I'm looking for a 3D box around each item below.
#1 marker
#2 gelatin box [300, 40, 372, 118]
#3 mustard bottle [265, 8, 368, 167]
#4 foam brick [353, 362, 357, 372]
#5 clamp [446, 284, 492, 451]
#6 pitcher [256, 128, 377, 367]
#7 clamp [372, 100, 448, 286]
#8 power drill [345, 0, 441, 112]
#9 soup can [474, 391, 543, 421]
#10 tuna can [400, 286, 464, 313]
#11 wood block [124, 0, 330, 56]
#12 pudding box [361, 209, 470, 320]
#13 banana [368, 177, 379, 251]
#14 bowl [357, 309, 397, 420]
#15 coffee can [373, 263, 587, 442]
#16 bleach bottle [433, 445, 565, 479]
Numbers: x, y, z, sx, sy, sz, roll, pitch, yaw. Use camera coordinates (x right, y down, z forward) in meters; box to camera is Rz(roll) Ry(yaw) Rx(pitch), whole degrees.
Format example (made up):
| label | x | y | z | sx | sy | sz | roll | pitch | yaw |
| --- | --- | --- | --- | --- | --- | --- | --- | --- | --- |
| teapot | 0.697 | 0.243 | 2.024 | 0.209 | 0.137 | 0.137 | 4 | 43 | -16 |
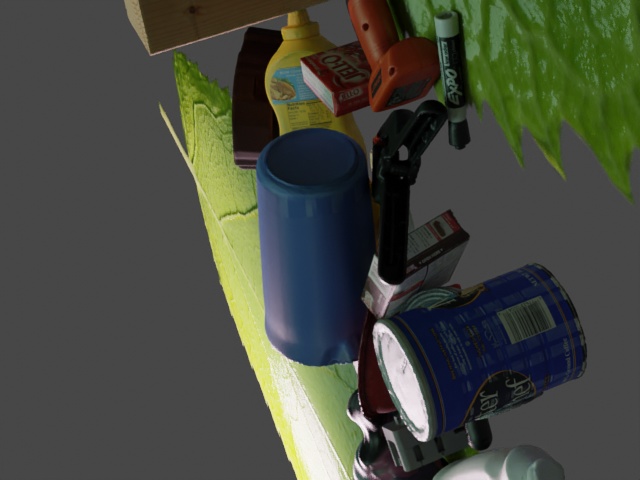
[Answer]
| label | x | y | z | sx | sy | sz | roll | pitch | yaw |
| --- | --- | --- | --- | --- | --- | --- | --- | --- | --- |
| marker | 0.110 | -0.129 | 0.879 | 0.020 | 0.020 | 0.121 | -128 | 22 | -55 |
| gelatin box | 0.030 | -0.160 | 1.041 | 0.089 | 0.073 | 0.030 | -125 | 20 | -51 |
| mustard bottle | -0.009 | -0.158 | 1.158 | 0.058 | 0.096 | 0.191 | -53 | -45 | -65 |
| foam brick | 0.078 | 0.170 | 1.386 | 0.051 | 0.053 | 0.078 | 166 | 84 | -77 |
| clamp | 0.137 | 0.119 | 1.099 | 0.120 | 0.039 | 0.171 | -143 | 41 | -67 |
| pitcher | -0.007 | 0.001 | 1.111 | 0.243 | 0.149 | 0.144 | 85 | -157 | -43 |
| clamp | 0.070 | -0.056 | 0.980 | 0.210 | 0.036 | 0.164 | -109 | 31 | -76 |
| power drill | 0.048 | -0.219 | 0.924 | 0.184 | 0.057 | 0.188 | 111 | 140 | -76 |
| soup can | 0.148 | 0.101 | 0.951 | 0.068 | 0.068 | 0.102 | 136 | 114 | -76 |
| tuna can | 0.119 | 0.087 | 1.023 | 0.033 | 0.086 | 0.086 | -7 | -107 | -61 |
| wood block | -0.096 | -0.276 | 1.096 | 0.090 | 0.206 | 0.091 | -123 | 19 | -44 |
| pudding box | 0.091 | 0.028 | 1.030 | 0.039 | 0.090 | 0.113 | 54 | 162 | 16 |
| banana | 0.047 | -0.016 | 1.196 | 0.070 | 0.037 | 0.198 | 58 | 169 | 18 |
| bowl | 0.091 | 0.116 | 1.141 | 0.162 | 0.055 | 0.162 | 8 | -90 | -70 |
| coffee can | 0.127 | 0.089 | 0.861 | 0.103 | 0.140 | 0.103 | 160 | 90 | -77 |
| bleach bottle | 0.181 | 0.244 | 1.048 | 0.102 | 0.068 | 0.251 | 61 | 163 | 17 |
